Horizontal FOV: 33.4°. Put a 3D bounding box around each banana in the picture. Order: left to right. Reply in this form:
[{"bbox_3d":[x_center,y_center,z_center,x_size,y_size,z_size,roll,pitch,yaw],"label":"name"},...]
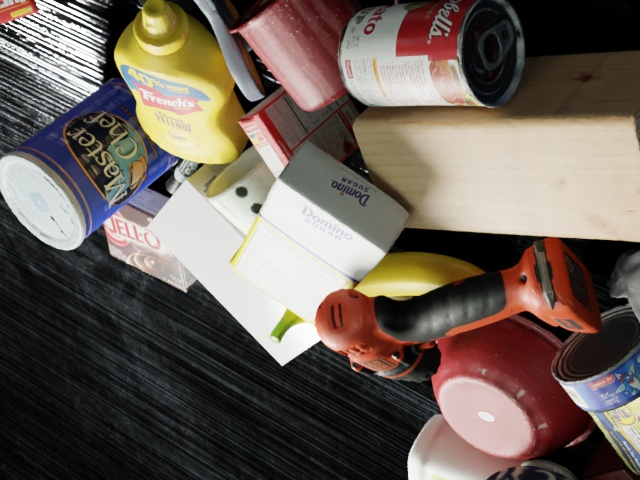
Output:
[{"bbox_3d":[0.052,0.042,0.900,0.198,0.069,0.037,-15,142,20],"label":"banana"}]

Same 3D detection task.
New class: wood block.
[{"bbox_3d":[0.137,-0.064,0.709,0.207,0.090,0.090,4,128,41],"label":"wood block"}]

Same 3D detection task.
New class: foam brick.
[{"bbox_3d":[0.266,0.202,0.878,0.078,0.051,0.053,48,143,-5],"label":"foam brick"}]

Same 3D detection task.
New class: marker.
[{"bbox_3d":[-0.119,-0.075,0.999,0.020,0.020,0.121,44,143,0],"label":"marker"}]

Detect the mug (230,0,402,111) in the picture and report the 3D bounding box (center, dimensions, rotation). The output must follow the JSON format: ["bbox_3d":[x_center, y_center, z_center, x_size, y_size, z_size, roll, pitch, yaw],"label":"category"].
[{"bbox_3d":[0.006,-0.153,0.760,0.117,0.093,0.081,-35,107,16],"label":"mug"}]

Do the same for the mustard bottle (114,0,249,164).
[{"bbox_3d":[-0.113,-0.131,0.854,0.096,0.058,0.191,21,160,12],"label":"mustard bottle"}]

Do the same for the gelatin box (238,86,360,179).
[{"bbox_3d":[-0.010,-0.087,0.826,0.030,0.089,0.073,-11,117,52],"label":"gelatin box"}]

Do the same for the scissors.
[{"bbox_3d":[-0.076,-0.158,0.766,0.016,0.201,0.096,-22,82,9],"label":"scissors"}]

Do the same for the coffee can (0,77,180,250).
[{"bbox_3d":[-0.211,-0.072,0.987,0.103,0.140,0.103,26,140,24],"label":"coffee can"}]

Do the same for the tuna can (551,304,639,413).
[{"bbox_3d":[0.216,0.087,0.785,0.033,0.086,0.086,51,143,-12],"label":"tuna can"}]

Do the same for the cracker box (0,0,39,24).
[{"bbox_3d":[-0.308,-0.296,0.862,0.164,0.072,0.214,-128,20,-51],"label":"cracker box"}]

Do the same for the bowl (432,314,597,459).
[{"bbox_3d":[0.154,0.135,0.916,0.162,0.055,0.162,25,139,23],"label":"bowl"}]

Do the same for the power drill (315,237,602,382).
[{"bbox_3d":[0.111,0.062,0.807,0.188,0.057,0.184,-18,158,21],"label":"power drill"}]

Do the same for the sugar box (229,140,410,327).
[{"bbox_3d":[-0.005,0.001,0.804,0.093,0.048,0.176,35,151,-1],"label":"sugar box"}]

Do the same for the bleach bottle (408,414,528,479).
[{"bbox_3d":[0.206,0.249,0.973,0.251,0.068,0.102,18,137,27],"label":"bleach bottle"}]

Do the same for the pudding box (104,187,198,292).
[{"bbox_3d":[-0.174,-0.008,1.100,0.114,0.039,0.090,22,138,27],"label":"pudding box"}]

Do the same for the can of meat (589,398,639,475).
[{"bbox_3d":[0.262,0.133,0.811,0.084,0.057,0.102,-19,111,52],"label":"can of meat"}]

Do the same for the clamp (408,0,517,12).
[{"bbox_3d":[0.074,-0.197,0.683,0.171,0.039,0.120,41,149,-7],"label":"clamp"}]

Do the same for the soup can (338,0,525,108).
[{"bbox_3d":[0.070,-0.119,0.684,0.102,0.068,0.068,7,130,44],"label":"soup can"}]
